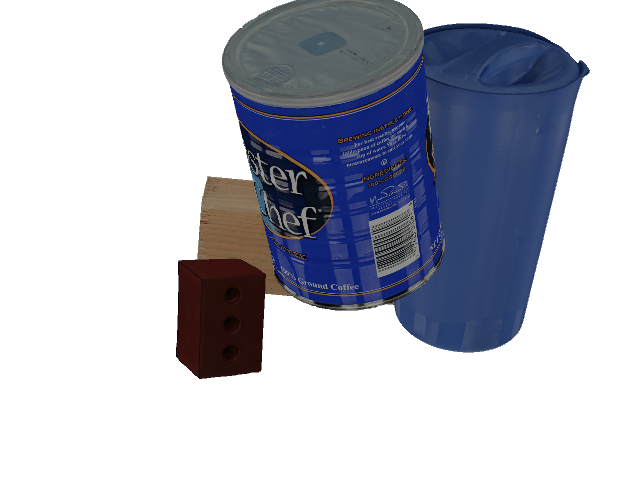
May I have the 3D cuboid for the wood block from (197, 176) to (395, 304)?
[{"bbox_3d":[-0.016,0.000,1.061,0.206,0.091,0.090,6,21,-4],"label":"wood block"}]

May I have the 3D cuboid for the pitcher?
[{"bbox_3d":[0.109,-0.035,0.826,0.149,0.243,0.144,14,33,17],"label":"pitcher"}]

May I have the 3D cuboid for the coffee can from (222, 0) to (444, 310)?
[{"bbox_3d":[0.011,-0.047,0.579,0.103,0.140,0.103,-7,39,6],"label":"coffee can"}]

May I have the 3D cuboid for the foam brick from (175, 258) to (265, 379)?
[{"bbox_3d":[-0.075,0.056,0.798,0.052,0.078,0.051,-4,14,-26],"label":"foam brick"}]
